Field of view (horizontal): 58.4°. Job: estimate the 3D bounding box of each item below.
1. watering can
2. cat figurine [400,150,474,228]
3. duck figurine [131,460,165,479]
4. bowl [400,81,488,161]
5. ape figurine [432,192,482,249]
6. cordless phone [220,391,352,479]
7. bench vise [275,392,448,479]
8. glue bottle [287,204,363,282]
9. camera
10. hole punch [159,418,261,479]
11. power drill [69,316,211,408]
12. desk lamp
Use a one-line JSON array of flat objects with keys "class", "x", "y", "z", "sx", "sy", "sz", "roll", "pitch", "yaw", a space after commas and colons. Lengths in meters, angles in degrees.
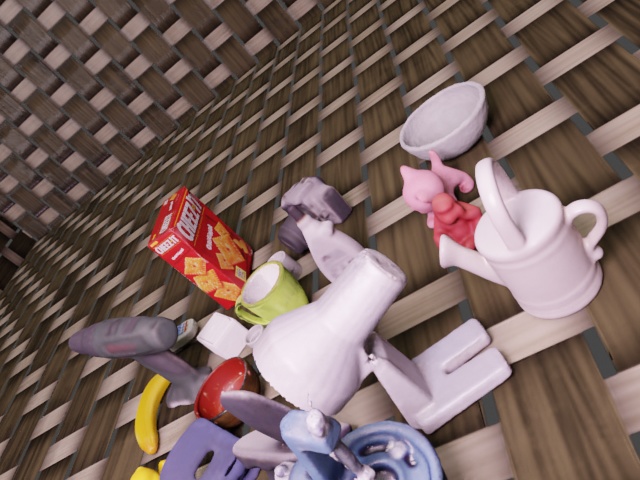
[{"class": "watering can", "x": 0.213, "y": -0.004, "z": 0.624, "sx": 0.172, "sy": 0.194, "sz": 0.100, "roll": -37, "pitch": 29, "yaw": 14}, {"class": "cat figurine", "x": 0.169, "y": -0.082, "z": 0.871, "sx": 0.067, "sy": 0.118, "sz": 0.128, "roll": -14, "pitch": 40, "yaw": 43}, {"class": "duck figurine", "x": -0.239, "y": 0.363, "z": 0.839, "sx": 0.077, "sy": 0.086, "sz": 0.104, "roll": -36, "pitch": 29, "yaw": 15}, {"class": "bowl", "x": 0.225, "y": -0.192, "z": 0.991, "sx": 0.167, "sy": 0.075, "sz": 0.167, "roll": -32, "pitch": 30, "yaw": 22}, {"class": "ape figurine", "x": 0.186, "y": -0.028, "z": 0.802, "sx": 0.077, "sy": 0.092, "sz": 0.076, "roll": -33, "pitch": 30, "yaw": 21}, {"class": "cordless phone", "x": -0.064, "y": 0.225, "z": 0.690, "sx": 0.147, "sy": 0.185, "sz": 0.094, "roll": -18, "pitch": 38, "yaw": 40}, {"class": "bench vise", "x": 0.015, "y": 0.230, "z": 0.540, "sx": 0.207, "sy": 0.220, "sz": 0.121, "roll": -28, "pitch": 32, "yaw": 28}, {"class": "glue bottle", "x": 0.008, "y": 0.003, "z": 0.908, "sx": 0.078, "sy": 0.173, "sz": 0.037, "roll": -30, "pitch": 31, "yaw": 25}, {"class": "camera", "x": -0.035, "y": -0.050, "z": 1.115, "sx": 0.137, "sy": 0.101, "sz": 0.142, "roll": -53, "pitch": 29, "yaw": -16}, {"class": "hole punch", "x": -0.148, "y": 0.311, "z": 0.785, "sx": 0.100, "sy": 0.091, "sz": 0.109, "roll": -3, "pitch": 48, "yaw": 51}, {"class": "power drill", "x": -0.304, "y": 0.209, "z": 1.004, "sx": 0.229, "sy": 0.209, "sz": 0.075, "roll": -23, "pitch": 35, "yaw": 35}, {"class": "desk lamp", "x": 0.064, "y": 0.119, "z": 0.635, "sx": 0.203, "sy": 0.214, "sz": 0.117, "roll": -39, "pitch": 28, "yaw": 9}]
